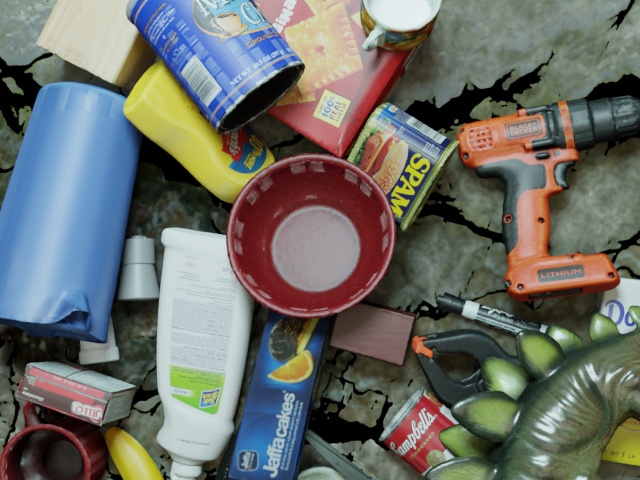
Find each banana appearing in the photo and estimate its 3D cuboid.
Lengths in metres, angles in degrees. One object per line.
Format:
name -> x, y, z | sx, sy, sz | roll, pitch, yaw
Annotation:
banana -> -0.180, 0.289, 1.093 | 0.069, 0.037, 0.198 | -5, 89, 6

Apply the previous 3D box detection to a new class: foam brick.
foam brick -> 0.052, 0.090, 1.059 | 0.078, 0.053, 0.051 | 15, 92, 6

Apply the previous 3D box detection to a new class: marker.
marker -> 0.174, 0.078, 1.063 | 0.121, 0.020, 0.020 | 18, 92, 6

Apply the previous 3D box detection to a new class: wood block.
wood block -> -0.187, -0.261, 1.067 | 0.090, 0.091, 0.206 | 27, 92, 5

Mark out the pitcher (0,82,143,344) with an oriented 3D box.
pitcher -> -0.256, -0.024, 1.051 | 0.149, 0.145, 0.243 | 10, 79, 8

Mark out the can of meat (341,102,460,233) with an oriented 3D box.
can of meat -> 0.074, -0.073, 1.043 | 0.084, 0.057, 0.102 | 33, 121, 8

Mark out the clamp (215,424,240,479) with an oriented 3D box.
clamp -> -0.090, 0.275, 1.057 | 0.036, 0.165, 0.210 | 21, 69, -26

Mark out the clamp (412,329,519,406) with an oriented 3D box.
clamp -> 0.164, 0.147, 1.046 | 0.171, 0.039, 0.120 | 18, 88, -5

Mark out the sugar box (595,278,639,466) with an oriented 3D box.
sugar box -> 0.308, 0.127, 1.035 | 0.093, 0.048, 0.176 | 7, 92, 6

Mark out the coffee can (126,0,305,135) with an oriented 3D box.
coffee can -> -0.096, -0.182, 0.981 | 0.103, 0.102, 0.140 | -38, 85, 5

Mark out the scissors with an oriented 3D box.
scissors -> 0.073, 0.242, 1.057 | 0.096, 0.016, 0.201 | -33, 99, -3

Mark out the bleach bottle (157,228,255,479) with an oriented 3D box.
bleach bottle -> -0.126, 0.119, 1.075 | 0.102, 0.068, 0.251 | 10, 93, 7

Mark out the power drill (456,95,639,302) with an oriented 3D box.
power drill -> 0.233, -0.041, 1.022 | 0.184, 0.057, 0.187 | -10, 75, 13

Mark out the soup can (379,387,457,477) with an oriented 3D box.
soup can -> 0.118, 0.203, 1.045 | 0.102, 0.068, 0.068 | 40, 94, 4

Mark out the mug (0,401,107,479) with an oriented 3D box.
mug -> -0.269, 0.215, 1.080 | 0.093, 0.081, 0.117 | -24, 88, 5

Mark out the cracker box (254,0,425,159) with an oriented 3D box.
cracker box -> -0.021, -0.202, 1.058 | 0.214, 0.072, 0.164 | 33, 93, 6

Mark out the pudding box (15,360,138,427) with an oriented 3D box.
pudding box -> -0.239, 0.151, 1.061 | 0.090, 0.113, 0.039 | 19, 88, 6

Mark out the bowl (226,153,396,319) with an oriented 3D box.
bowl -> -0.007, 0.001, 1.024 | 0.162, 0.055, 0.162 | -2, 74, 5

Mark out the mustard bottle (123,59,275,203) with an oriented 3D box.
mustard bottle -> -0.101, -0.092, 1.049 | 0.058, 0.096, 0.191 | -35, 113, 29
